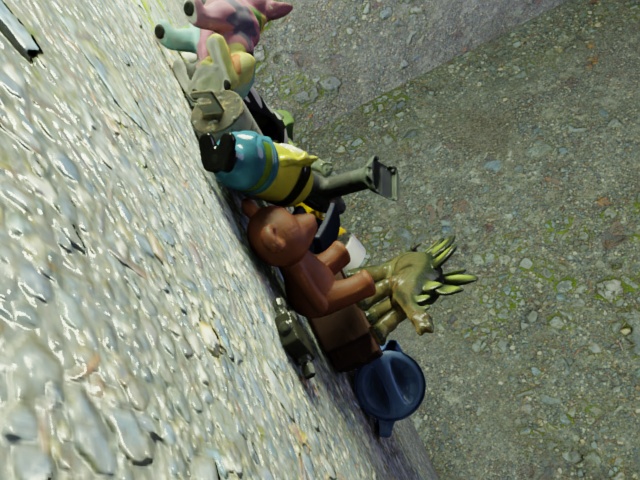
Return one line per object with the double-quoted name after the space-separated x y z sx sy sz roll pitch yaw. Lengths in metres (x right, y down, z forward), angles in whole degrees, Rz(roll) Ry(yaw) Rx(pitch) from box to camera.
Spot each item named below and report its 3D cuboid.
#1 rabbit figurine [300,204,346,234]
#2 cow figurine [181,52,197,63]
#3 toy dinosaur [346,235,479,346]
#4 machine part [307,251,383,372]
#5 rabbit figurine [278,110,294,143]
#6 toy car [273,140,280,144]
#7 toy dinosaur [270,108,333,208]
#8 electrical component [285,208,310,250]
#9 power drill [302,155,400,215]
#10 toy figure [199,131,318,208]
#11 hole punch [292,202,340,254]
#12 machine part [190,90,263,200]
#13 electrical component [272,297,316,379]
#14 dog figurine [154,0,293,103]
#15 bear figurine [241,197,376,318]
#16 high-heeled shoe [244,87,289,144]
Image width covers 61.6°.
-0.021 -0.035 1.232 0.162 0.122 0.173 -29 113 -65 "rabbit figurine"
-0.195 -0.333 0.940 0.068 0.098 0.167 57 0 -36 "cow figurine"
0.154 0.068 0.920 0.471 0.199 0.105 -91 158 -80 "toy dinosaur"
0.030 0.131 0.959 0.201 0.087 0.201 63 2 17 "machine part"
-0.147 -0.302 1.440 0.170 0.121 0.159 49 -7 25 "rabbit figurine"
-0.091 -0.122 0.943 0.202 0.089 0.053 55 41 -62 "toy car"
-0.110 -0.213 1.287 0.192 0.131 0.404 16 -29 54 "toy dinosaur"
-0.054 0.002 0.965 0.075 0.048 0.119 -112 176 -45 "electrical component"
0.055 -0.105 1.091 0.232 0.207 0.086 20 73 -52 "power drill"
-0.079 -0.093 0.705 0.082 0.089 0.180 35 18 29 "toy figure"
-0.002 -0.003 1.070 0.115 0.092 0.142 58 38 -34 "hole punch"
-0.113 -0.131 0.774 0.079 0.079 0.243 65 2 32 "machine part"
-0.030 0.114 0.626 0.063 0.021 0.094 60 5 -50 "electrical component"
-0.121 -0.303 0.815 0.219 0.108 0.191 -35 100 -47 "dog figurine"
-0.019 0.014 0.736 0.120 0.132 0.195 49 -15 50 "bear figurine"
-0.111 -0.186 0.955 0.145 0.086 0.248 -97 162 -57 "high-heeled shoe"
